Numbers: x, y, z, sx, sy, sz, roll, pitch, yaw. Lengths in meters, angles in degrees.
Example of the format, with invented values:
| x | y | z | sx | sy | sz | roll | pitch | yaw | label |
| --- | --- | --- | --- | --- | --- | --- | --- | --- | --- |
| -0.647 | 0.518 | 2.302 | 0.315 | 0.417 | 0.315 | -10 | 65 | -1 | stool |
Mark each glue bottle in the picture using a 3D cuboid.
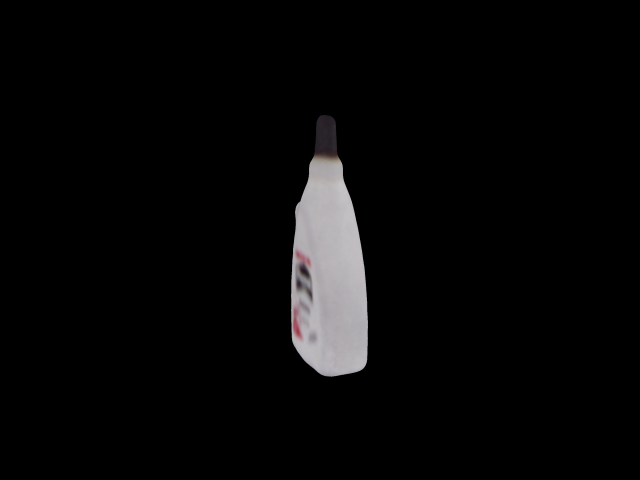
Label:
| x | y | z | sx | sy | sz | roll | pitch | yaw | label |
| --- | --- | --- | --- | --- | --- | --- | --- | --- | --- |
| 0.004 | 0.001 | 0.400 | 0.037 | 0.173 | 0.078 | -5 | 11 | -24 | glue bottle |
